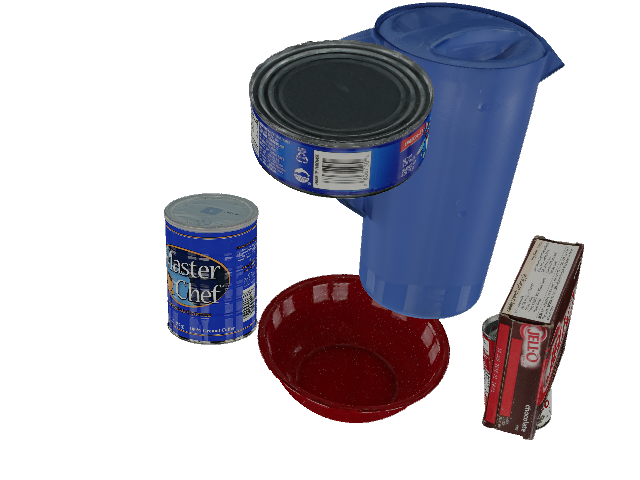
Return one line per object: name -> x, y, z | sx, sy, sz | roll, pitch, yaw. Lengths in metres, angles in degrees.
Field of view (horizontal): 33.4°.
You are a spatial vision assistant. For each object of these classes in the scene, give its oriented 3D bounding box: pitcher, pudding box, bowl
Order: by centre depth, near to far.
pudding box -> 0.141, 0.061, 0.706 | 0.039, 0.090, 0.113 | 13, 32, 16
pitcher -> 0.086, -0.061, 0.864 | 0.149, 0.243, 0.144 | 26, 37, 29
bowl -> 0.026, 0.101, 0.906 | 0.162, 0.055, 0.162 | 4, 40, -4

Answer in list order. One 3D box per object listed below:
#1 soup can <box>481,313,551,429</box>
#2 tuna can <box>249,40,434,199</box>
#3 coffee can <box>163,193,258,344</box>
soup can -> 0.196, 0.131, 1.064 | 0.068, 0.102, 0.068 | -4, 22, 2
tuna can -> 0.009, -0.058, 0.502 | 0.086, 0.034, 0.086 | 1, 42, -1
coffee can -> -0.121, 0.030, 1.187 | 0.103, 0.140, 0.103 | 1, 23, -1
